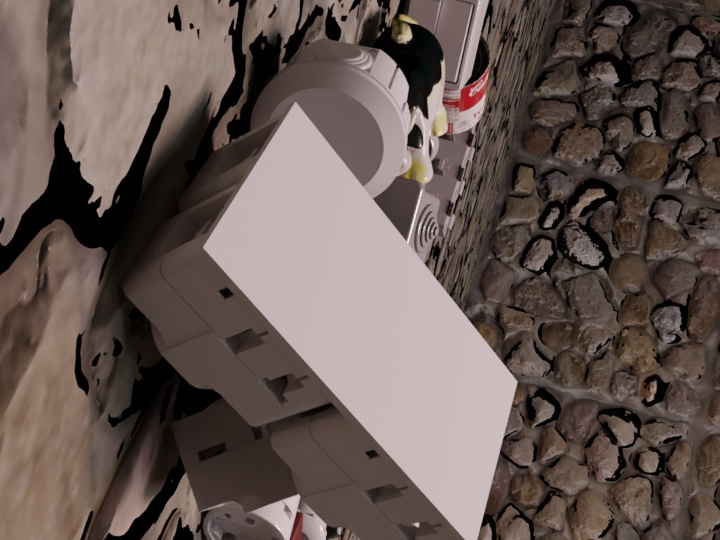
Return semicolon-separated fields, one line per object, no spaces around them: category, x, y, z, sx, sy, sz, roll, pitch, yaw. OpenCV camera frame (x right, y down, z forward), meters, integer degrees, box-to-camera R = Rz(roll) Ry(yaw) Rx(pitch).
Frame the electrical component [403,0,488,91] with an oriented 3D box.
electrical component;0.065;-0.192;0.899;0.061;0.062;0.096;-57;160;-63

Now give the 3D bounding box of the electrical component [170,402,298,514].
electrical component;-0.044;0.091;0.562;0.050;0.089;0.055;51;18;-79

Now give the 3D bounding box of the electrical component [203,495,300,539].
electrical component;-0.067;0.152;0.689;0.047;0.055;0.055;-70;171;-48

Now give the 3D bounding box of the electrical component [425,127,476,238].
electrical component;0.077;-0.100;1.122;0.078;0.063;0.121;78;28;-70

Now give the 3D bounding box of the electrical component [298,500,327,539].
electrical component;-0.050;0.220;0.937;0.062;0.048;0.048;-69;172;-71

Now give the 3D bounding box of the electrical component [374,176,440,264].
electrical component;-0.006;-0.016;0.643;0.048;0.100;0.099;14;91;-68

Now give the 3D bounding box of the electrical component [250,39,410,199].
electrical component;-0.013;-0.077;0.560;0.051;0.080;0.080;-71;172;-54

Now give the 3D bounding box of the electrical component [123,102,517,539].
electrical component;-0.012;0.034;0.493;0.186;0.060;0.105;50;39;-23

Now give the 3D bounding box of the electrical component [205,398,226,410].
electrical component;-0.064;0.091;0.636;0.081;0.043;0.043;-9;113;-81

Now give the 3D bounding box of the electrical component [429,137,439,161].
electrical component;0.048;-0.121;0.970;0.055;0.048;0.066;-75;175;-58
